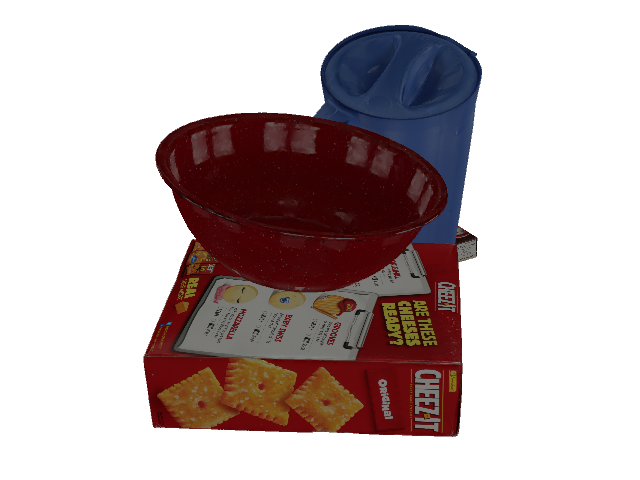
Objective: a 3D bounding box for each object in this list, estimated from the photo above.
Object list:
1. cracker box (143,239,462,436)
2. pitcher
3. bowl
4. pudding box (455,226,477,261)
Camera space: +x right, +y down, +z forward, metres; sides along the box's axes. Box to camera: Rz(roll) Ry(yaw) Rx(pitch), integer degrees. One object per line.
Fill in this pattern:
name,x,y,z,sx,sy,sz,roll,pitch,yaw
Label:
cracker box,-0.006,0.068,0.784,0.214,0.072,0.164,1,29,6
pitcher,0.062,-0.055,0.957,0.149,0.243,0.145,1,45,4
bowl,-0.013,-0.017,0.597,0.162,0.055,0.162,7,27,-4
pudding box,0.164,0.007,1.594,0.113,0.039,0.090,-17,28,-22
